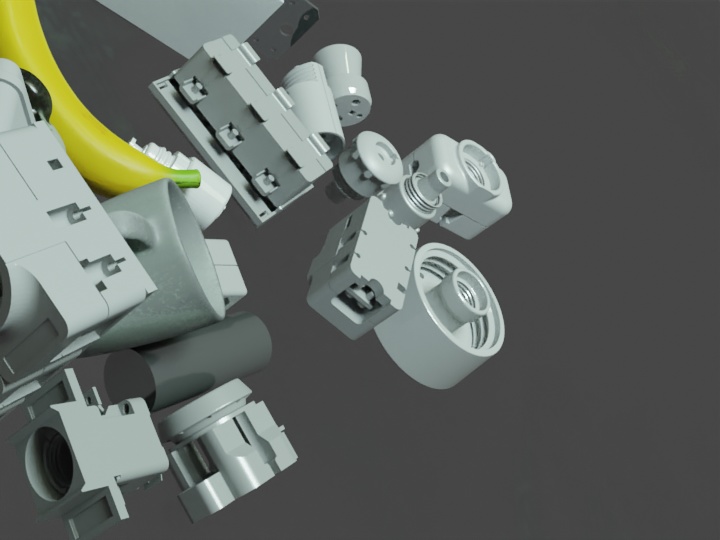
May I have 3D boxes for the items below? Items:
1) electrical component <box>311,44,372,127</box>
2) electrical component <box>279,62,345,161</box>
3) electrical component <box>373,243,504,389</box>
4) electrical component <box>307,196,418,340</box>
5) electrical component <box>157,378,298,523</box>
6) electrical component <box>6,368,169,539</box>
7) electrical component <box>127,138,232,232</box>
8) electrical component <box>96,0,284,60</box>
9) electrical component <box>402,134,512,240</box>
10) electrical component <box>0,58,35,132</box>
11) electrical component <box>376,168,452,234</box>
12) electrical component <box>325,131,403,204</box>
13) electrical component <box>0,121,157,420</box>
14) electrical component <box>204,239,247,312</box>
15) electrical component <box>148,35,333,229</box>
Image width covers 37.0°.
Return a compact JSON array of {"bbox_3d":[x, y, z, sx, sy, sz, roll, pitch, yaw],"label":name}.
[{"bbox_3d":[-0.016,-0.155,0.906,0.045,0.045,0.055,18,48,-41],"label":"electrical component"},{"bbox_3d":[-0.041,-0.128,0.853,0.043,0.043,0.081,15,50,-43],"label":"electrical component"},{"bbox_3d":[0.065,0.030,0.826,0.108,0.060,0.108,31,40,-30],"label":"electrical component"},{"bbox_3d":[0.000,0.000,0.779,0.050,0.056,0.089,40,37,-19],"label":"electrical component"},{"bbox_3d":[-0.077,0.098,0.602,0.078,0.058,0.057,-24,83,-55],"label":"electrical component"},{"bbox_3d":[-0.136,0.094,0.548,0.064,0.042,0.081,-3,64,-53],"label":"electrical component"},{"bbox_3d":[-0.120,-0.057,0.700,0.078,0.040,0.040,38,37,-21],"label":"electrical component"},{"bbox_3d":[-0.140,-0.226,0.779,0.150,0.089,0.061,30,41,-32],"label":"electrical component"},{"bbox_3d":[0.086,-0.075,0.944,0.095,0.059,0.053,25,43,-35],"label":"electrical component"},{"bbox_3d":[-0.214,-0.057,0.514,0.113,0.078,0.057,0,54,-3],"label":"electrical component"},{"bbox_3d":[0.047,-0.060,0.883,0.048,0.062,0.048,31,41,-31],"label":"electrical component"},{"bbox_3d":[-0.001,-0.074,0.838,0.048,0.062,0.048,30,41,-31],"label":"electrical component"},{"bbox_3d":[-0.175,0.017,0.471,0.089,0.150,0.062,56,33,2],"label":"electrical component"},{"bbox_3d":[-0.118,-0.008,0.653,0.066,0.047,0.076,1,60,-50],"label":"electrical component"},{"bbox_3d":[-0.081,-0.100,0.763,0.121,0.063,0.079,52,34,-3],"label":"electrical component"}]
